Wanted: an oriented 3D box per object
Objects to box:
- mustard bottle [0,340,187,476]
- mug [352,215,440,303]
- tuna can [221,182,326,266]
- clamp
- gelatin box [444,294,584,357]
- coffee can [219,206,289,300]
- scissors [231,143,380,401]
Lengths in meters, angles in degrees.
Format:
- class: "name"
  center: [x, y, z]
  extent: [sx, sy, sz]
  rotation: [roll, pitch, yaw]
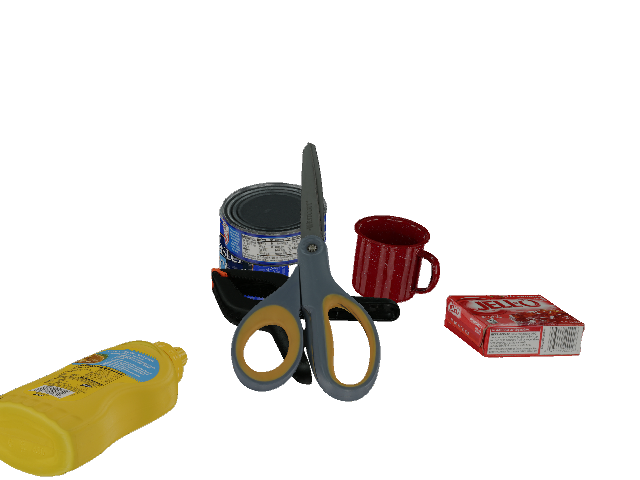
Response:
- class: "mustard bottle"
  center: [-0.172, 0.124, 0.860]
  extent: [0.096, 0.058, 0.191]
  rotation: [6, 17, 30]
- class: "mug"
  center: [0.093, 0.028, 1.305]
  extent: [0.117, 0.081, 0.093]
  rotation: [20, 27, 26]
- class: "tuna can"
  center: [-0.037, -0.013, 0.872]
  extent: [0.086, 0.034, 0.086]
  rotation: [0, 30, 0]
- class: "clamp"
  center: [-0.043, 0.080, 1.139]
  extent: [0.210, 0.036, 0.164]
  rotation: [18, 33, 27]
- class: "gelatin box"
  center: [0.154, 0.067, 0.858]
  extent: [0.089, 0.030, 0.073]
  rotation: [1, 15, -18]
- class: "coffee can"
  center: [-0.094, 0.023, 1.521]
  extent: [0.103, 0.140, 0.103]
  rotation: [3, 24, -1]
- class: "scissors"
  center: [-0.022, 0.018, 0.665]
  extent: [0.096, 0.202, 0.016]
  rotation: [-14, -39, -9]
